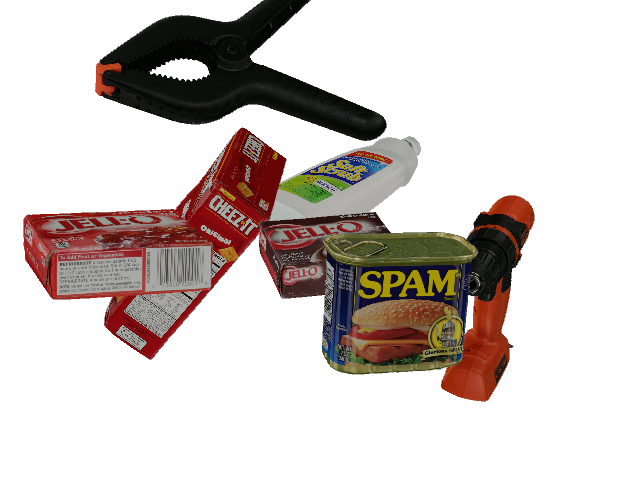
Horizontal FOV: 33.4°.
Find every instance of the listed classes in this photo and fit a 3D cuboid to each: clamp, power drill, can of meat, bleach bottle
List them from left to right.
[{"bbox_3d":[-0.060,-0.125,0.798,0.209,0.165,0.036,-16,-27,-21],"label":"clamp"},{"bbox_3d":[0.034,-0.073,1.350,0.103,0.068,0.250,25,43,34],"label":"bleach bottle"},{"bbox_3d":[0.052,0.042,0.732,0.102,0.084,0.057,-1,17,-14],"label":"can of meat"},{"bbox_3d":[0.166,0.065,1.073,0.057,0.188,0.184,17,29,19],"label":"power drill"}]

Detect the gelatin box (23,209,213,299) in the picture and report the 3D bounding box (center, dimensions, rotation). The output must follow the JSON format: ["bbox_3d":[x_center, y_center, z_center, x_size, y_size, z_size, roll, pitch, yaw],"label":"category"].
[{"bbox_3d":[-0.112,0.005,0.582,0.089,0.030,0.073,-3,17,-24],"label":"gelatin box"}]

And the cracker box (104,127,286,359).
[{"bbox_3d":[-0.133,-0.001,1.133,0.072,0.214,0.164,36,23,-13],"label":"cracker box"}]

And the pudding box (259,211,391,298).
[{"bbox_3d":[0.009,0.011,0.939,0.113,0.039,0.090,-3,26,-15],"label":"pudding box"}]
